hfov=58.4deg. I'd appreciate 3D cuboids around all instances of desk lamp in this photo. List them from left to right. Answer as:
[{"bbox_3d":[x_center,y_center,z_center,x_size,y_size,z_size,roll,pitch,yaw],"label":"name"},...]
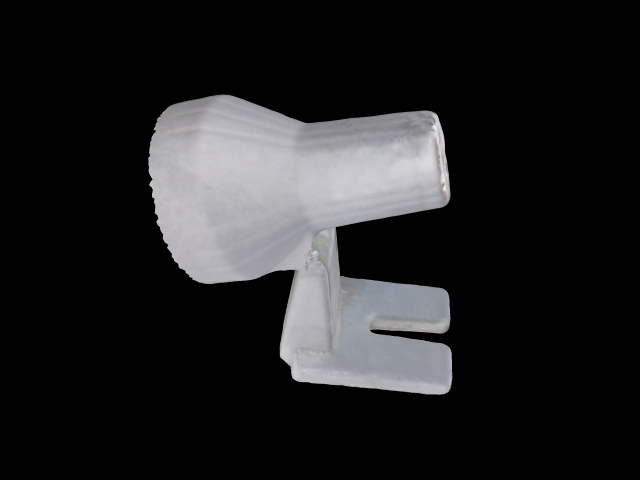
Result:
[{"bbox_3d":[0.004,0.001,0.400,0.203,0.214,0.118,4,46,4],"label":"desk lamp"}]
